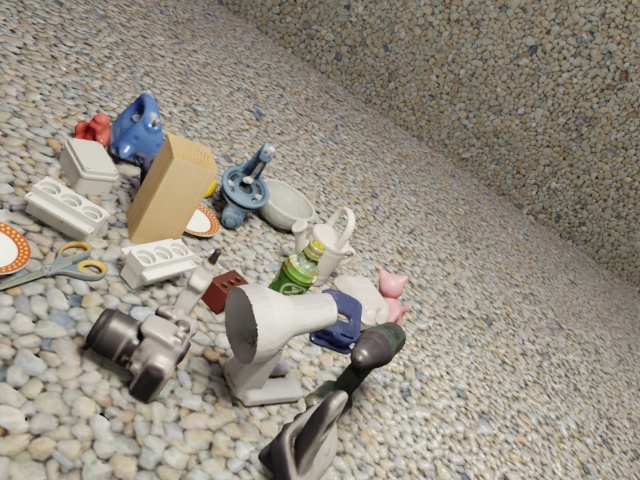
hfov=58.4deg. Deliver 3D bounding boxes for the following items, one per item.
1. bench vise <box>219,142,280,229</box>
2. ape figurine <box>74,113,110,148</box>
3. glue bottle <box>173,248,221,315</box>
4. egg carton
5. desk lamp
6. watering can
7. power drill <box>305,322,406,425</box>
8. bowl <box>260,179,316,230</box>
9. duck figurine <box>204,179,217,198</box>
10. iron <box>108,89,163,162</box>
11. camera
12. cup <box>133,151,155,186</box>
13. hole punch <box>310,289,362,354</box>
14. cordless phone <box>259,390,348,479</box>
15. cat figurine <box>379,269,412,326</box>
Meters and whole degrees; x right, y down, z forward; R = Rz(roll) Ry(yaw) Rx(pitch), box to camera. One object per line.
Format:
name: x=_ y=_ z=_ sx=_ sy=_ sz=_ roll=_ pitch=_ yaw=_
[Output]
bench vise: x=-0.175 y=-0.159 z=1.350 sx=0.122 sy=0.219 sz=0.207 roll=16 pitch=32 yaw=-35
ape figurine: x=-0.488 y=-0.237 z=1.248 sx=0.077 sy=0.092 sz=0.076 roll=48 pitch=28 yaw=23
glue bottle: x=-0.209 y=0.079 z=0.966 sx=0.037 sy=0.173 sz=0.078 roll=32 pitch=26 yaw=-8
egg carton: x=0.095 y=0.146 z=1.341 sx=0.108 sy=0.069 sz=0.150 roll=5 pitch=40 yaw=-47
desk lamp: x=-0.078 y=0.165 z=0.936 sx=0.204 sy=0.213 sz=0.117 roll=9 pitch=37 yaw=-43
watering can: x=0.013 y=0.006 z=1.332 sx=0.173 sy=0.194 sz=0.100 roll=5 pitch=39 yaw=-47
power drill: x=0.067 y=0.230 z=1.010 sx=0.075 sy=0.208 sz=0.230 roll=43 pitch=27 yaw=14
bowl: x=-0.099 y=-0.079 z=1.474 sx=0.168 sy=0.074 sz=0.167 roll=28 pitch=27 yaw=-16
duck figurine: x=-0.286 y=-0.154 z=1.360 sx=0.105 sy=0.086 sz=0.077 roll=18 pitch=31 yaw=-33
iron: x=-0.419 y=-0.281 z=1.346 sx=0.119 sy=0.141 sz=0.257 roll=16 pitch=32 yaw=-35
camera: x=-0.267 y=0.145 z=0.869 sx=0.137 sy=0.100 sz=0.143 roll=31 pitch=26 yaw=-9
cup: x=-0.357 y=-0.124 z=1.214 sx=0.118 sy=0.095 sz=0.092 roll=36 pitch=26 yaw=0
hole punch: x=0.037 y=0.171 z=1.206 sx=0.109 sy=0.091 sz=0.101 roll=23 pitch=29 yaw=-24
cordless phone: x=0.005 y=0.286 z=0.869 sx=0.094 sy=0.185 sz=0.148 roll=42 pitch=27 yaw=12
cat figurine: x=0.179 y=0.138 z=1.401 sx=0.067 sy=0.117 sz=0.127 roll=11 pitch=36 yaw=-41
